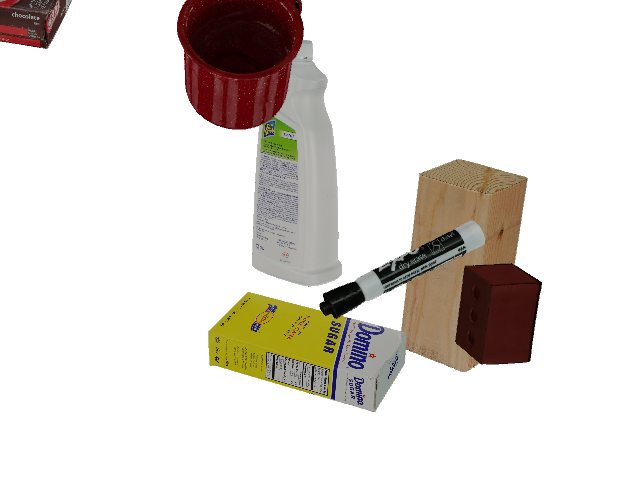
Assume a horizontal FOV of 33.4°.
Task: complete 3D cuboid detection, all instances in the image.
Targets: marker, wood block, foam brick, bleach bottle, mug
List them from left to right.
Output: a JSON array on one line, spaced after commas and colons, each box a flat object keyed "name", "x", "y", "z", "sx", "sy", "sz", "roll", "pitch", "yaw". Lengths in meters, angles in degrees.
[{"name": "mug", "x": -0.056, "y": -0.147, "z": 0.822, "sx": 0.093, "sy": 0.117, "sz": 0.081, "roll": 35, "pitch": -25, "yaw": 11}, {"name": "bleach bottle", "x": -0.022, "y": -0.085, "z": 1.134, "sx": 0.103, "sy": 0.251, "sz": 0.067, "roll": 16, "pitch": 21, "yaw": 37}, {"name": "marker", "x": 0.054, "y": 0.020, "z": 0.713, "sx": 0.121, "sy": 0.020, "sz": 0.020, "roll": -26, "pitch": 6, "yaw": -12}, {"name": "wood block", "x": 0.157, "y": 0.026, "z": 1.180, "sx": 0.090, "sy": 0.206, "sz": 0.090, "roll": 19, "pitch": 25, "yaw": 32}, {"name": "foam brick", "x": 0.157, "y": 0.065, "z": 0.950, "sx": 0.051, "sy": 0.078, "sz": 0.053, "roll": -3, "pitch": 19, "yaw": -21}]

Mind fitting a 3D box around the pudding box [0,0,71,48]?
[{"name": "pudding box", "x": -0.254, "y": -0.203, "z": 0.874, "sx": 0.090, "sy": 0.039, "sz": 0.113, "roll": 9, "pitch": 36, "yaw": -4}]

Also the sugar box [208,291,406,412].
[{"name": "sugar box", "x": -0.012, "y": 0.106, "z": 1.046, "sx": 0.176, "sy": 0.048, "sz": 0.093, "roll": 11, "pitch": 28, "yaw": 19}]
